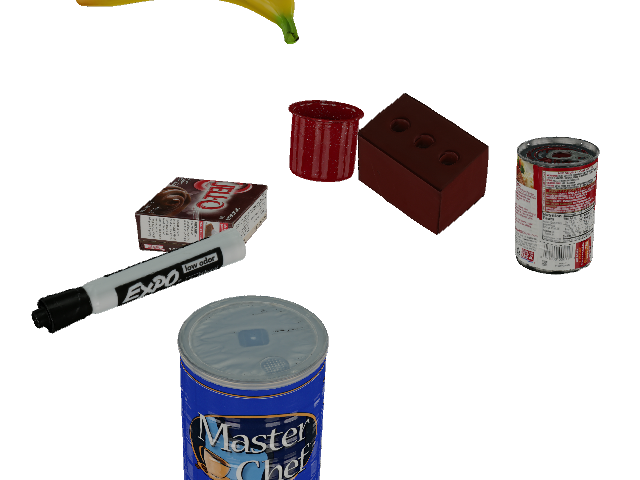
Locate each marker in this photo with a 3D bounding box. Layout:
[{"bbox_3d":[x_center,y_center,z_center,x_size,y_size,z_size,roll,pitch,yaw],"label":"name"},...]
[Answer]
[{"bbox_3d":[-0.095,0.021,0.565,0.120,0.020,0.020,-21,11,-30],"label":"marker"}]

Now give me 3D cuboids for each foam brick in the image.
[{"bbox_3d":[0.070,-0.053,0.742,0.078,0.051,0.053,37,62,25],"label":"foam brick"}]

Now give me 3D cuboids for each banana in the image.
[{"bbox_3d":[-0.102,-0.206,0.863,0.198,0.069,0.037,12,-40,16],"label":"banana"}]

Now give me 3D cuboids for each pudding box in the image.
[{"bbox_3d":[-0.104,-0.022,0.959,0.090,0.039,0.113,5,23,12],"label":"pudding box"}]

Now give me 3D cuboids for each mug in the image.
[{"bbox_3d":[0.010,-0.125,1.327,0.093,0.081,0.117,15,24,24],"label":"mug"}]

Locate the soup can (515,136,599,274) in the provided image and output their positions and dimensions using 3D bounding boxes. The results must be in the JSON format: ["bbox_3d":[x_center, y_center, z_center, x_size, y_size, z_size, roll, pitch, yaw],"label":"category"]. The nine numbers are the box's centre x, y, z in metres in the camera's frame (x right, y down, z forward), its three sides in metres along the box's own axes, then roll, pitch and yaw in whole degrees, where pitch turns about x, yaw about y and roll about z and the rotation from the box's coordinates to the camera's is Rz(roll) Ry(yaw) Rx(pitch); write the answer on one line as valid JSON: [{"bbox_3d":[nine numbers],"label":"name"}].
[{"bbox_3d":[0.202,-0.030,0.916,0.068,0.102,0.068,-3,24,1],"label":"soup can"}]

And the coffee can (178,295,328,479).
[{"bbox_3d":[-0.048,0.125,0.759,0.103,0.140,0.103,2,30,-1],"label":"coffee can"}]
